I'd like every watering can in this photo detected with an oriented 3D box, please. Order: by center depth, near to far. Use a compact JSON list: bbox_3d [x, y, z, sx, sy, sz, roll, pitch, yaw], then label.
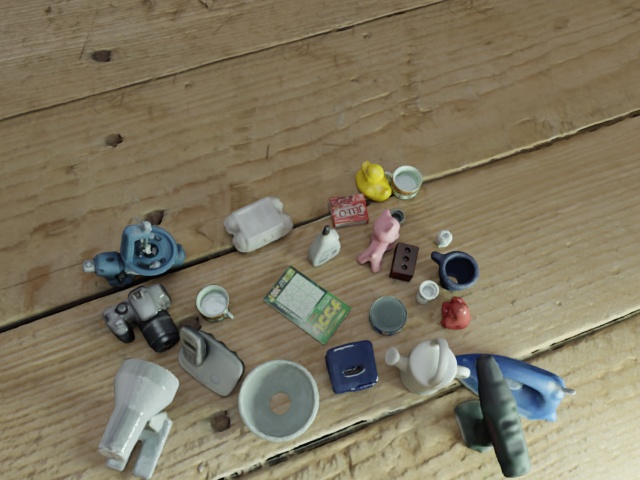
[{"bbox_3d":[0.225,0.263,1.195,0.173,0.194,0.101,-10,69,-7],"label":"watering can"}]

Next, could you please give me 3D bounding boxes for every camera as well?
[{"bbox_3d":[-0.378,0.180,1.242,0.143,0.101,0.136,-31,73,-15],"label":"camera"}]

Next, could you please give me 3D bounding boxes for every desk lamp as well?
[{"bbox_3d":[-0.353,0.350,1.113,0.118,0.213,0.203,15,68,3],"label":"desk lamp"}]

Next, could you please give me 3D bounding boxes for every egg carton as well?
[{"bbox_3d":[-0.145,-0.036,1.361,0.150,0.069,0.107,-27,72,-14],"label":"egg carton"}]

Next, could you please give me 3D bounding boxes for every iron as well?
[{"bbox_3d":[0.403,0.293,1.223,0.258,0.141,0.119,20,68,5],"label":"iron"}]

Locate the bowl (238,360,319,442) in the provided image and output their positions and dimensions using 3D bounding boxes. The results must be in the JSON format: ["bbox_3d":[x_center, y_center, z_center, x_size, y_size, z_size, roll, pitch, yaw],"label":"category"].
[{"bbox_3d":[-0.087,0.341,1.208,0.167,0.075,0.167,1,68,-3],"label":"bowl"}]

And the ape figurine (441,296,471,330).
[{"bbox_3d":[0.309,0.165,1.296,0.078,0.092,0.076,-42,76,-18],"label":"ape figurine"}]

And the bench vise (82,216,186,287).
[{"bbox_3d":[-0.405,0.034,1.235,0.208,0.220,0.121,-32,73,-15],"label":"bench vise"}]

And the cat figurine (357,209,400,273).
[{"bbox_3d":[0.144,-0.002,1.340,0.067,0.118,0.128,27,69,8],"label":"cat figurine"}]

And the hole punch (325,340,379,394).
[{"bbox_3d":[0.071,0.276,1.236,0.109,0.091,0.101,-12,69,-8],"label":"hole punch"}]

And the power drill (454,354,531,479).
[{"bbox_3d":[0.341,0.359,1.156,0.076,0.208,0.229,-14,69,-9],"label":"power drill"}]

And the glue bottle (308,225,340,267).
[{"bbox_3d":[0.012,0.005,1.299,0.078,0.173,0.037,-29,72,-14],"label":"glue bottle"}]

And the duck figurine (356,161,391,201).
[{"bbox_3d":[0.136,-0.151,1.417,0.077,0.086,0.104,-36,74,-16],"label":"duck figurine"}]

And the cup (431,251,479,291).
[{"bbox_3d":[0.301,0.076,1.330,0.117,0.095,0.092,33,70,10],"label":"cup"}]

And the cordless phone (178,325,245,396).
[{"bbox_3d":[-0.229,0.242,1.180,0.147,0.185,0.094,31,69,9],"label":"cordless phone"}]
